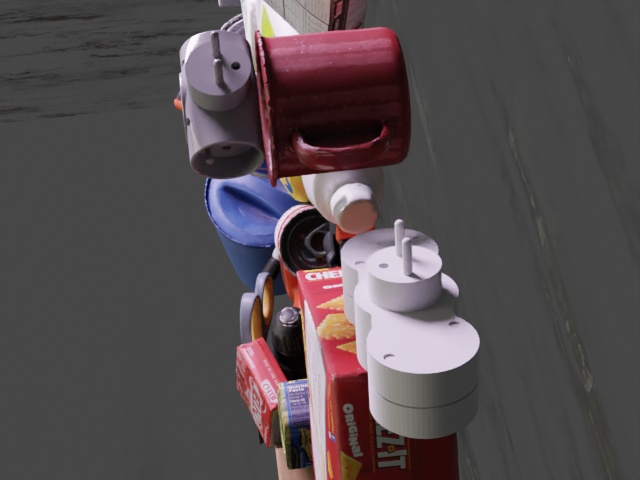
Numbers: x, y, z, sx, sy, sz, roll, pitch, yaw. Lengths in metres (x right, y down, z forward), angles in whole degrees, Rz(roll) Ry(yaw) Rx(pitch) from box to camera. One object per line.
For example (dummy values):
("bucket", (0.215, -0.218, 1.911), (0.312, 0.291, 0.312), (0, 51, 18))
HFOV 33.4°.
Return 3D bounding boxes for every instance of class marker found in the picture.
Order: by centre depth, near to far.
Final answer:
("marker", (-0.030, -0.007, 1.166), (0.121, 0.020, 0.020), (-60, 16, 14))

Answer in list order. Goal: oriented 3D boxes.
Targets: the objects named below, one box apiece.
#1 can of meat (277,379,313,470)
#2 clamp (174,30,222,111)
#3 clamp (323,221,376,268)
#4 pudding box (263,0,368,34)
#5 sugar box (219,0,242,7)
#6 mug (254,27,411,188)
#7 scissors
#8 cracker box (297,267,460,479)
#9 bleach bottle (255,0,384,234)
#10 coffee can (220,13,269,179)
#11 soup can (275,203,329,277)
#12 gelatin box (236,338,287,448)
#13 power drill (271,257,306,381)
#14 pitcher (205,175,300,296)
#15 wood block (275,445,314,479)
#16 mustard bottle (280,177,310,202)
("can of meat", (0.008, 0.159, 0.933), (0.102, 0.084, 0.057), (89, 172, -54))
("clamp", (-0.078, -0.196, 1.146), (0.209, 0.036, 0.164), (-53, -24, -24))
("clamp", (0.026, 0.033, 0.827), (0.171, 0.039, 0.120), (88, 165, -77))
("pudding box", (-0.018, -0.185, 0.718), (0.113, 0.039, 0.090), (46, 168, 11))
("sugar box", (-0.071, -0.335, 1.139), (0.176, 0.093, 0.048), (90, 174, -51))
("mug", (0.008, -0.075, 0.618), (0.117, 0.081, 0.093), (-104, 9, -58))
("scissors", (-0.059, 0.116, 1.102), (0.202, 0.016, 0.096), (85, -164, -46))
("cracker box", (0.033, 0.120, 0.667), (0.214, 0.072, 0.164), (-112, 17, -76))
("bleach bottle", (0.003, -0.102, 0.783), (0.251, 0.068, 0.102), (-105, 10, -48))
("coffee can", (-0.049, -0.146, 1.078), (0.140, 0.102, 0.103), (89, 173, -49))
("soup can", (-0.006, 0.001, 0.983), (0.102, 0.068, 0.068), (-138, 42, -83))
("gelatin box", (-0.052, 0.145, 1.011), (0.073, 0.030, 0.089), (59, 160, 28))
("power drill", (-0.019, 0.077, 1.086), (0.184, 0.057, 0.187), (83, -173, -48))
("pitcher", (-0.057, -0.006, 1.308), (0.243, 0.145, 0.149), (86, -163, -70))
("wood block", (0.014, 0.295, 1.017), (0.091, 0.090, 0.206), (111, 152, -80))
("mustard bottle", (-0.012, -0.087, 0.991), (0.192, 0.058, 0.096), (108, 153, -80))
